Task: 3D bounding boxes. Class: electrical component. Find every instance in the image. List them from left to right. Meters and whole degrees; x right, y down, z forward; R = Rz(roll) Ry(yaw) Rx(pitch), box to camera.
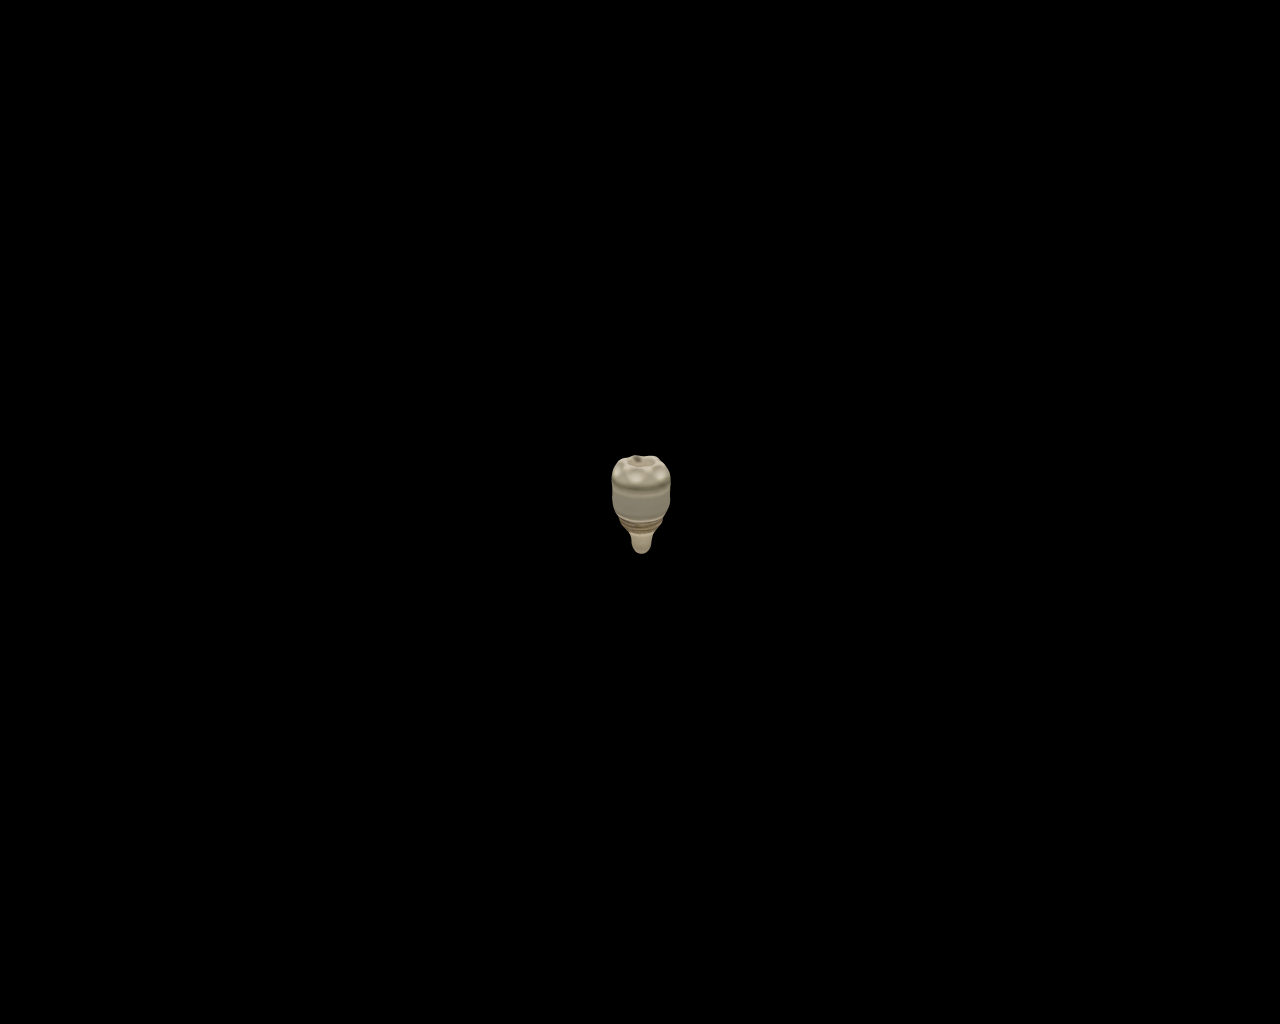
[{"bbox_3d":[0.001,-0.003,0.650,0.035,0.061,0.035,0,24,0],"label":"electrical component"}]
